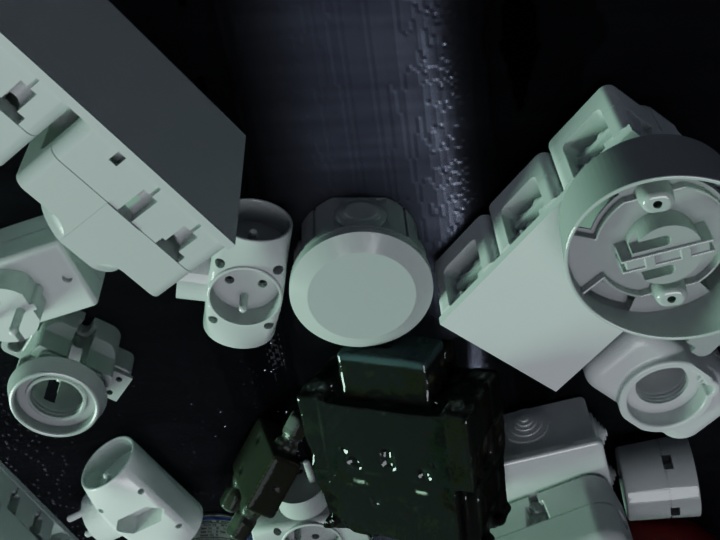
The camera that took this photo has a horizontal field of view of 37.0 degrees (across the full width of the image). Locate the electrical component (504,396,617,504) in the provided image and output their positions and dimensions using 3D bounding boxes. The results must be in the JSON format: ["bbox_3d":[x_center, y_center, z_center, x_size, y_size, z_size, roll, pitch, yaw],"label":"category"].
[{"bbox_3d":[0.120,0.137,0.720,0.100,0.048,0.099,-15,125,8],"label":"electrical component"}]

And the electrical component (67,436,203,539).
[{"bbox_3d":[-0.161,0.159,0.726,0.079,0.043,0.077,-27,123,16],"label":"electrical component"}]

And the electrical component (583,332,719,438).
[{"bbox_3d":[0.180,0.058,0.659,0.095,0.059,0.053,32,119,-23],"label":"electrical component"}]

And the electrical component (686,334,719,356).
[{"bbox_3d":[0.202,-0.006,0.615,0.050,0.055,0.089,27,121,-20],"label":"electrical component"}]

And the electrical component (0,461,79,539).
[{"bbox_3d":[-0.258,0.217,0.754,0.105,0.060,0.186,-23,124,13],"label":"electrical component"}]

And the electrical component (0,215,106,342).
[{"bbox_3d":[-0.194,0.014,0.599,0.083,0.075,0.047,-17,125,10],"label":"electrical component"}]

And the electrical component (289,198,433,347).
[{"bbox_3d":[0.000,0.000,0.613,0.080,0.051,0.080,-1,126,-2],"label":"electrical component"}]

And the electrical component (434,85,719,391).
[{"bbox_3d":[0.122,-0.017,0.600,0.089,0.061,0.150,30,119,-22],"label":"electrical component"}]

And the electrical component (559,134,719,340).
[{"bbox_3d":[0.147,-0.015,0.523,0.099,0.064,0.099,-1,126,-2],"label":"electrical component"}]

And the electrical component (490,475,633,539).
[{"bbox_3d":[0.124,0.180,0.683,0.095,0.059,0.053,-24,124,14],"label":"electrical component"}]

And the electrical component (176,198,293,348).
[{"bbox_3d":[-0.083,0.000,0.614,0.079,0.044,0.077,7,125,-8],"label":"electrical component"}]

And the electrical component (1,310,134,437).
[{"bbox_3d":[-0.178,0.062,0.646,0.078,0.057,0.058,28,120,-21],"label":"electrical component"}]

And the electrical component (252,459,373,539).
[{"bbox_3d":[-0.037,0.158,0.731,0.077,0.044,0.079,-11,126,5],"label":"electrical component"}]

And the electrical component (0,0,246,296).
[{"bbox_3d":[-0.142,-0.083,0.512,0.060,0.105,0.186,-34,120,20],"label":"electrical component"}]

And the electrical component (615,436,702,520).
[{"bbox_3d":[0.200,0.141,0.724,0.047,0.055,0.055,-10,126,9],"label":"electrical component"}]
